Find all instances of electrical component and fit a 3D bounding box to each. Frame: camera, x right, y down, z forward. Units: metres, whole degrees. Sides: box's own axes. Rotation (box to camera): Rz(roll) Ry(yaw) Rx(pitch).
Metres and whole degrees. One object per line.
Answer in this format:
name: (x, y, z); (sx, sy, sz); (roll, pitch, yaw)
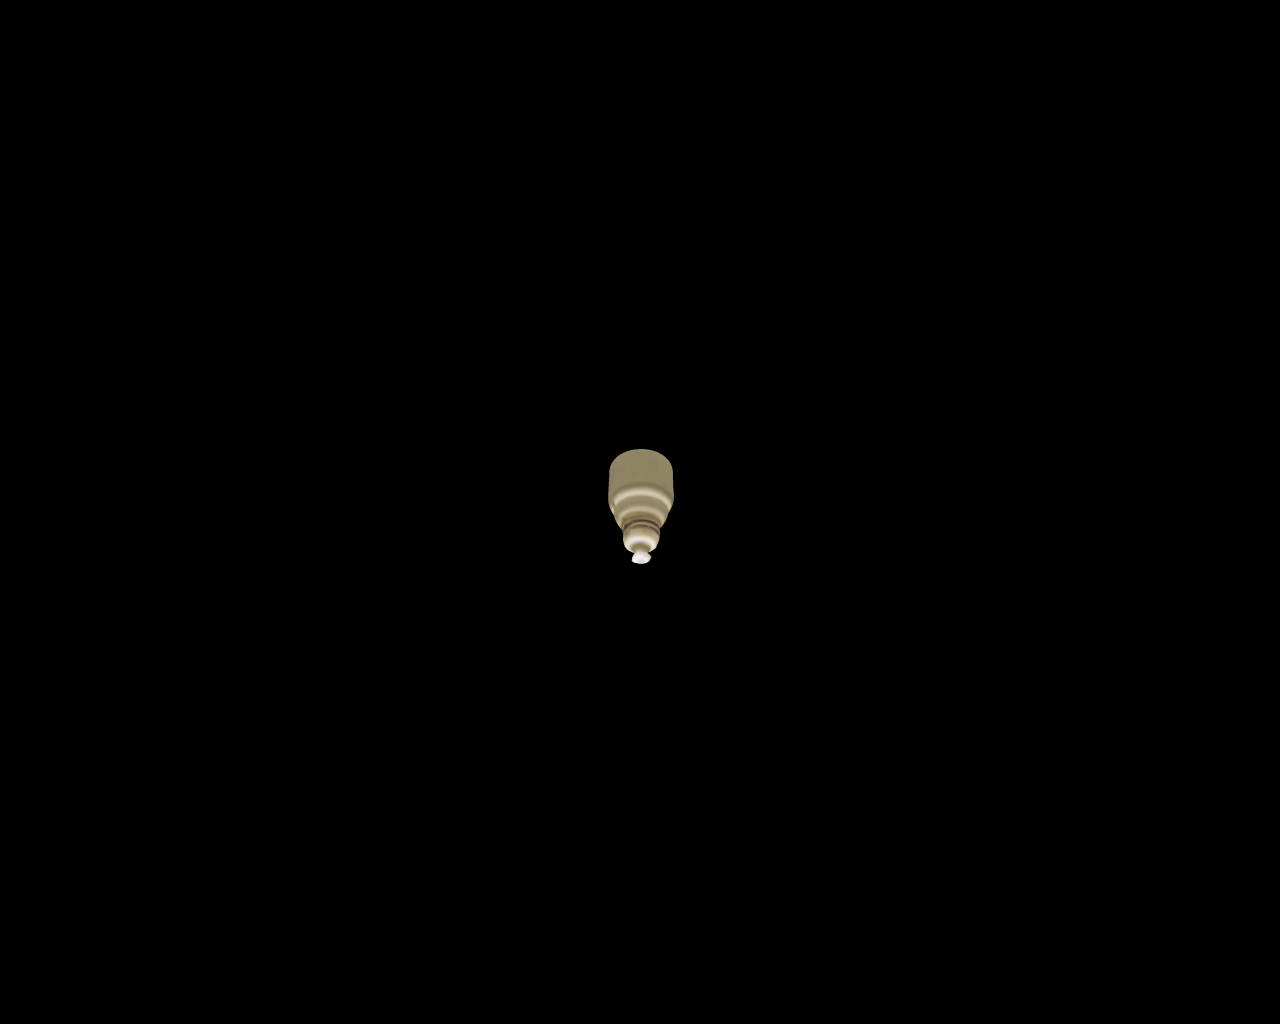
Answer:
electrical component: (0.001, -0.003, 0.650); (0.040, 0.078, 0.040); (0, -37, 0)
